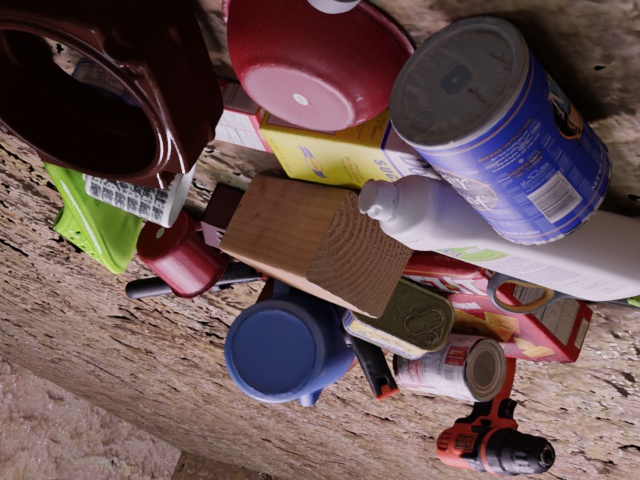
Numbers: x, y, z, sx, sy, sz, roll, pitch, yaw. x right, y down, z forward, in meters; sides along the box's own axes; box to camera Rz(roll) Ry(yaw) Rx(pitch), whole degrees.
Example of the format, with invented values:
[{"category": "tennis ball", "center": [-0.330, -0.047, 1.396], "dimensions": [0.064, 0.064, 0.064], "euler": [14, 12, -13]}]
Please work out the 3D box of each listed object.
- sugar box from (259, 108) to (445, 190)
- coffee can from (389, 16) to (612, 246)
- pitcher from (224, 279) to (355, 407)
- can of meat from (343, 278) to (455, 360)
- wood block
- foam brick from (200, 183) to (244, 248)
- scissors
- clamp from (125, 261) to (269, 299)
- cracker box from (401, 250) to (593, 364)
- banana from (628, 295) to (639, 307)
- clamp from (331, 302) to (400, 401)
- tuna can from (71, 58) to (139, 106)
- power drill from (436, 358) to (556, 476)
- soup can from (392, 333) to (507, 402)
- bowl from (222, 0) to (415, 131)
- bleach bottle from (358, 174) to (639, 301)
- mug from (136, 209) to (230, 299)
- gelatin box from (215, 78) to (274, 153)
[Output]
[{"category": "sugar box", "center": [0.045, -0.076, 0.912], "dimensions": [0.176, 0.048, 0.093], "euler": [14, 161, 24]}, {"category": "coffee can", "center": [0.128, -0.073, 0.744], "dimensions": [0.103, 0.102, 0.140], "euler": [3, 154, 42]}, {"category": "pitcher", "center": [-0.034, 0.107, 1.215], "dimensions": [0.149, 0.145, 0.242], "euler": [43, -176, 7]}, {"category": "can of meat", "center": [0.075, 0.077, 1.066], "dimensions": [0.102, 0.057, 0.084], "euler": [24, 164, 1]}, {"category": "wood block", "center": [-0.007, 0.002, 1.037], "dimensions": [0.090, 0.090, 0.206], "euler": [30, 173, -27]}, {"category": "foam brick", "center": [-0.099, -0.021, 1.201], "dimensions": [0.053, 0.051, 0.078], "euler": [19, 161, 6]}, {"category": "scissors", "center": [0.247, 0.029, 1.007], "dimensions": [0.201, 0.096, 0.016], "euler": [-2, -159, -25]}, {"category": "clamp", "center": [-0.131, 0.049, 1.404], "dimensions": [0.210, 0.036, 0.164], "euler": [-12, 174, 39]}, {"category": "cracker box", "center": [0.156, 0.050, 1.097], "dimensions": [0.164, 0.072, 0.213], "euler": [3, 154, 43]}, {"category": "banana", "center": [0.355, 0.094, 1.068], "dimensions": [0.070, 0.037, 0.197], "euler": [21, 163, 30]}, {"category": "clamp", "center": [0.039, 0.095, 1.162], "dimensions": [0.039, 0.171, 0.120], "euler": [-23, 165, 3]}, {"category": "tuna can", "center": [-0.200, -0.136, 1.021], "dimensions": [0.086, 0.033, 0.086], "euler": [19, 161, 7]}, {"category": "power drill", "center": [0.214, 0.172, 1.192], "dimensions": [0.057, 0.187, 0.185], "euler": [31, 160, -23]}, {"category": "soup can", "center": [0.135, 0.131, 1.121], "dimensions": [0.102, 0.068, 0.068], "euler": [2, 154, 48]}, {"category": "bowl", "center": [-0.008, -0.129, 0.808], "dimensions": [0.162, 0.055, 0.162], "euler": [18, 161, 6]}, {"category": "bleach bottle", "center": [0.150, -0.008, 0.865], "dimensions": [0.250, 0.068, 0.103], "euler": [14, 163, -25]}, {"category": "mug", "center": [-0.161, 0.009, 1.310], "dimensions": [0.117, 0.093, 0.081], "euler": [-20, 138, 23]}, {"category": "gelatin box", "center": [-0.084, -0.116, 0.962], "dimensions": [0.089, 0.030, 0.073], "euler": [16, 161, 18]}]
